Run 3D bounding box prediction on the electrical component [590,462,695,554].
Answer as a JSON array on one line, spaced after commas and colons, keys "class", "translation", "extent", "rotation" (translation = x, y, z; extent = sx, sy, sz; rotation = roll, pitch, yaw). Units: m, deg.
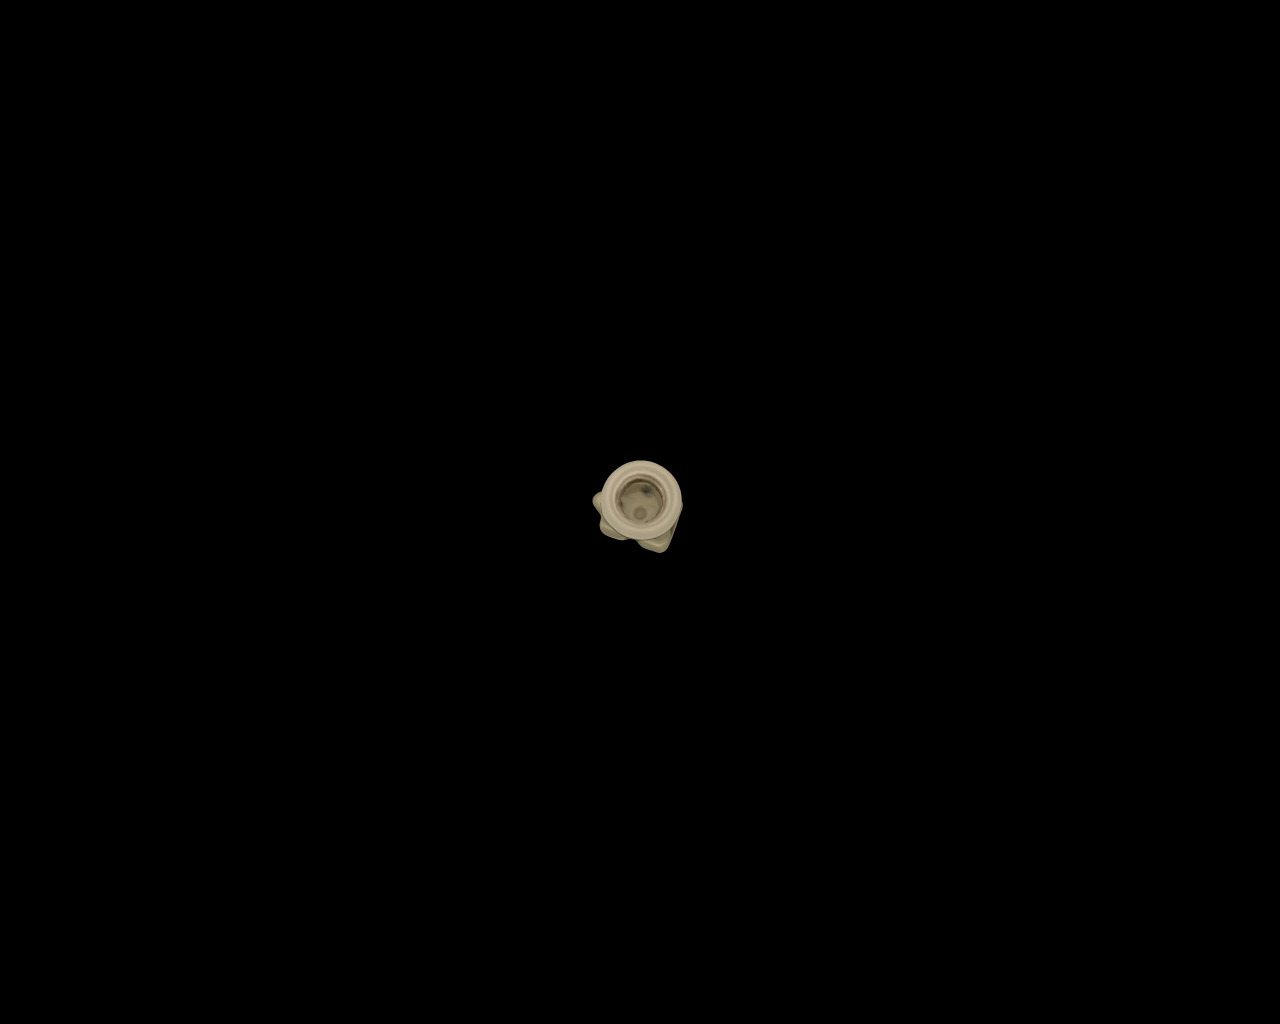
[{"class": "electrical component", "translation": [0.001, -0.003, 0.650], "extent": [0.066, 0.048, 0.055], "rotation": [18, -11, 4]}]
